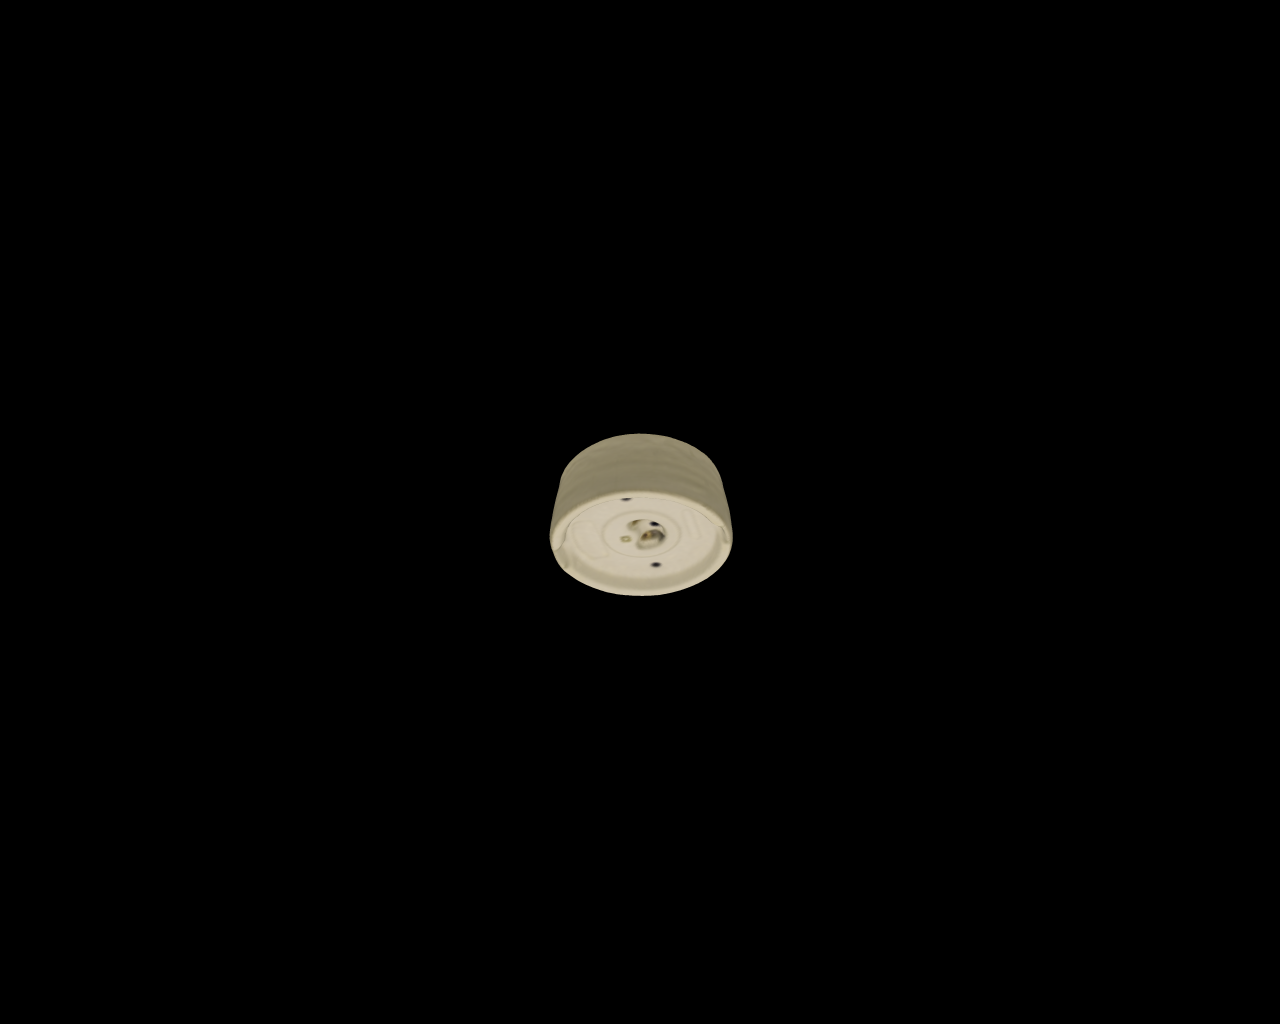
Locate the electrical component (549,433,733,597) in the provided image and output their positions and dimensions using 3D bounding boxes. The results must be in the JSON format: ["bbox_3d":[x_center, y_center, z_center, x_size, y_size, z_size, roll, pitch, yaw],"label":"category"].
[{"bbox_3d":[0.001,-0.003,0.650,0.108,0.060,0.108,0,-37,0],"label":"electrical component"}]
